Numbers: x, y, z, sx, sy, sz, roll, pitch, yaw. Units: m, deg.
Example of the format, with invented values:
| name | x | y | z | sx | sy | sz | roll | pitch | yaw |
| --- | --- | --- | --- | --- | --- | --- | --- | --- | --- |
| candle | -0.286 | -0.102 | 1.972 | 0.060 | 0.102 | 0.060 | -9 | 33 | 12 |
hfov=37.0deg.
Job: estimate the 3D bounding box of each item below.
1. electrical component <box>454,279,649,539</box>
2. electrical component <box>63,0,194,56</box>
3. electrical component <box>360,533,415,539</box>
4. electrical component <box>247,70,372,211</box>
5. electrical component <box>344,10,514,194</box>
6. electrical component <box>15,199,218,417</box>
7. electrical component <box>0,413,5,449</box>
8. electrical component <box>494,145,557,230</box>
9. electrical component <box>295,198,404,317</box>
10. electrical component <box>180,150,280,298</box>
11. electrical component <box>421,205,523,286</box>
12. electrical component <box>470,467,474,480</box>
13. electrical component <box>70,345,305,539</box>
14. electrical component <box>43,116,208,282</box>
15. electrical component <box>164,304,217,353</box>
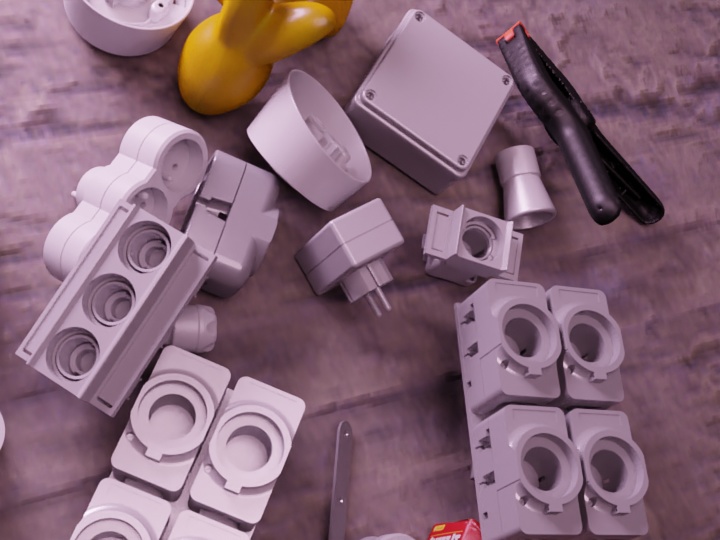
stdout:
| name | x | y | z | sx | sy | sz | roll | pitch | yaw |
| --- | --- | --- | --- | --- | --- | --- | --- | --- | --- |
| electrical component | 0.139 | 0.104 | 0.784 | 0.105 | 0.060 | 0.186 | 6 | 63 | -22 |
| electrical component | -0.175 | -0.212 | 0.809 | 0.099 | 0.064 | 0.099 | 7 | 72 | -20 |
| electrical component | 0.019 | 0.211 | 0.764 | 0.045 | 0.055 | 0.045 | 6 | 72 | -20 |
| electrical component | -0.035 | -0.095 | 0.810 | 0.099 | 0.099 | 0.064 | 44 | 102 | -4 |
| electrical component | 0.055 | -0.138 | 0.884 | 0.109 | 0.056 | 0.108 | 34 | 65 | -9 |
| electrical component | -0.156 | 0.026 | 0.710 | 0.079 | 0.063 | 0.121 | 30 | 81 | 13 |
| electrical component | -0.270 | 0.137 | 0.660 | 0.052 | 0.074 | 0.138 | 32 | 65 | -10 |
| electrical component | 0.137 | -0.072 | 0.906 | 0.044 | 0.044 | 0.065 | -4 | 71 | -23 |
| electrical component | 0.000 | 0.000 | 0.805 | 0.047 | 0.083 | 0.075 | -28 | 86 | -27 |
| electrical component | -0.098 | -0.031 | 0.792 | 0.059 | 0.054 | 0.095 | 23 | 67 | -14 |
| electrical component | 0.085 | -0.017 | 0.855 | 0.081 | 0.064 | 0.042 | 18 | 69 | -16 |
| electrical component | 0.137 | 0.150 | 0.832 | 0.089 | 0.050 | 0.055 | 17 | 67 | -16 |
| electrical component | -0.119 | 0.156 | 0.711 | 0.105 | 0.060 | 0.186 | 23 | 67 | -2 |
| electrical component | -0.176 | -0.051 | 0.765 | 0.074 | 0.052 | 0.138 | 24 | 72 | 33 |
| electrical component | -0.134 | 0.042 | 0.766 | 0.061 | 0.035 | 0.035 | 2 | 73 | -19 |
